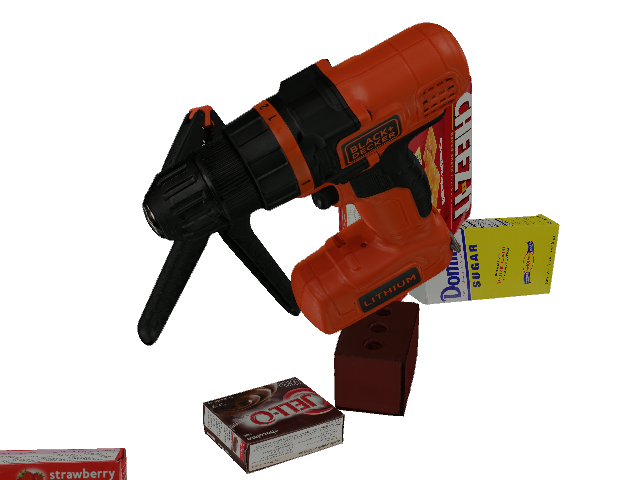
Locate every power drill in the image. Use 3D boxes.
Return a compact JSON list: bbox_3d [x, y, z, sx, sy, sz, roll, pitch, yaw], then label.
[{"bbox_3d":[0.005,-0.019,0.604,0.184,0.057,0.187,-28,-31,-6],"label":"power drill"}]

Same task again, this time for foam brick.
[{"bbox_3d":[0.042,0.084,0.787,0.053,0.051,0.078,4,31,10],"label":"foam brick"}]

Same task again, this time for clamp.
[{"bbox_3d":[-0.088,-0.015,0.963,0.164,0.210,0.036,-1,1,-34],"label":"clamp"}]

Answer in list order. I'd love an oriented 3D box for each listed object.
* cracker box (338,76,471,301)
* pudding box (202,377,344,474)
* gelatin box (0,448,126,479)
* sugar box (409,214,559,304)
[{"bbox_3d":[0.088,-0.059,1.044,0.072,0.164,0.213,9,27,23],"label":"cracker box"},{"bbox_3d":[-0.046,0.179,1.047,0.113,0.039,0.090,-14,25,-31],"label":"pudding box"},{"bbox_3d":[-0.145,0.147,0.552,0.089,0.073,0.030,-1,4,-3],"label":"gelatin box"},{"bbox_3d":[0.195,0.022,1.269,0.176,0.093,0.048,-5,20,-24],"label":"sugar box"}]
